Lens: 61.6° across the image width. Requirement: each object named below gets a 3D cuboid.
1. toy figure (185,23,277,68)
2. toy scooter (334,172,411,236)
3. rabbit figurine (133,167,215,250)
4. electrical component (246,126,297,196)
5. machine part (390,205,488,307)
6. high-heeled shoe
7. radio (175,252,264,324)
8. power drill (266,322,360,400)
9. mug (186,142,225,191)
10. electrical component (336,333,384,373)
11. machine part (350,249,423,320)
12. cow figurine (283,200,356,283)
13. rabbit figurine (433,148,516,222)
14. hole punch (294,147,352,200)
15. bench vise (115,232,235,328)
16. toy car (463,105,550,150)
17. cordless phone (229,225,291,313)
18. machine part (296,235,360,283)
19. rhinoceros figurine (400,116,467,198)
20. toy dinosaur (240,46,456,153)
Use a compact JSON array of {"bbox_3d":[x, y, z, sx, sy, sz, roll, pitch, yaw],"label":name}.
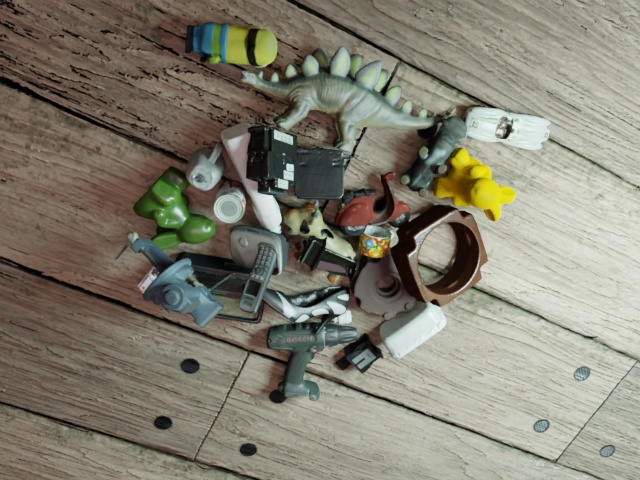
[{"bbox_3d":[-0.176,-0.385,1.065,0.180,0.089,0.082,6,117,-10],"label":"toy figure"},{"bbox_3d":[0.120,-0.085,1.217,0.184,0.075,0.135,-9,118,-12],"label":"toy scooter"},{"bbox_3d":[-0.318,-0.044,1.177,0.170,0.121,0.159,42,110,-16],"label":"rabbit figurine"},{"bbox_3d":[-0.098,-0.159,1.105,0.058,0.115,0.134,0,86,31],"label":"electrical component"},{"bbox_3d":[0.276,0.034,1.247,0.201,0.087,0.201,-31,113,-15],"label":"machine part"},{"bbox_3d":[-0.033,0.126,1.267,0.248,0.086,0.145,38,80,-34],"label":"high-heeled shoe"},{"bbox_3d":[-0.240,0.112,1.273,0.230,0.073,0.131,10,112,-10],"label":"radio"},{"bbox_3d":[-0.024,0.304,1.366,0.232,0.086,0.207,6,116,-3],"label":"power drill"},{"bbox_3d":[-0.239,-0.154,1.146,0.080,0.107,0.109,37,107,-19],"label":"mug"},{"bbox_3d":[0.096,0.304,1.396,0.119,0.048,0.074,-35,110,8],"label":"electrical component"},{"bbox_3d":[0.162,0.107,1.316,0.179,0.056,0.179,-1,111,-4],"label":"machine part"},{"bbox_3d":[-0.003,-0.004,1.241,0.195,0.085,0.127,37,111,-15],"label":"cow figurine"},{"bbox_3d":[0.343,-0.106,1.181,0.162,0.173,0.122,34,102,-12],"label":"rabbit figurine"},{"bbox_3d":[-0.003,-0.142,1.192,0.142,0.092,0.115,2,87,0],"label":"hole punch"},{"bbox_3d":[-0.311,0.075,1.132,0.240,0.223,0.129,45,101,6],"label":"bench vise"},{"bbox_3d":[0.414,-0.248,1.189,0.202,0.056,0.073,9,111,-8],"label":"toy car"},{"bbox_3d":[-0.155,0.065,1.190,0.147,0.088,0.184,13,73,29],"label":"cordless phone"},{"bbox_3d":[0.024,0.044,1.202,0.139,0.039,0.084,25,111,-13],"label":"machine part"},{"bbox_3d":[0.252,-0.181,1.177,0.073,0.112,0.190,36,121,7],"label":"rhinoceros figurine"},{"bbox_3d":[0.063,-0.285,1.121,0.471,0.105,0.198,14,107,-22],"label":"toy dinosaur"}]
